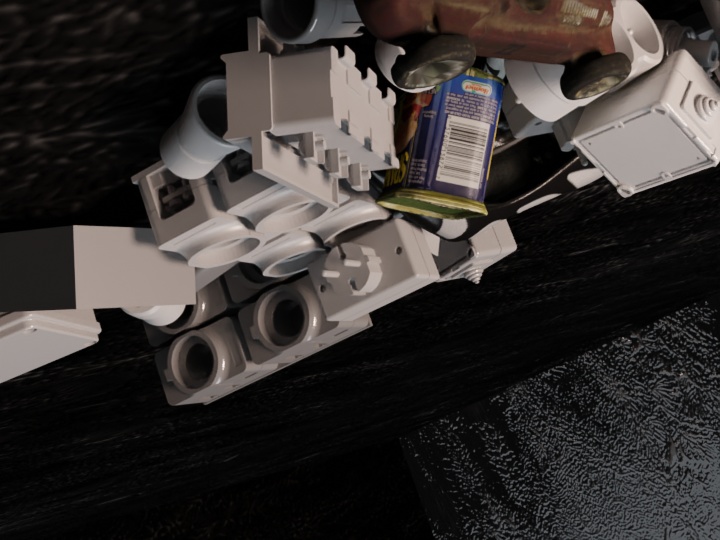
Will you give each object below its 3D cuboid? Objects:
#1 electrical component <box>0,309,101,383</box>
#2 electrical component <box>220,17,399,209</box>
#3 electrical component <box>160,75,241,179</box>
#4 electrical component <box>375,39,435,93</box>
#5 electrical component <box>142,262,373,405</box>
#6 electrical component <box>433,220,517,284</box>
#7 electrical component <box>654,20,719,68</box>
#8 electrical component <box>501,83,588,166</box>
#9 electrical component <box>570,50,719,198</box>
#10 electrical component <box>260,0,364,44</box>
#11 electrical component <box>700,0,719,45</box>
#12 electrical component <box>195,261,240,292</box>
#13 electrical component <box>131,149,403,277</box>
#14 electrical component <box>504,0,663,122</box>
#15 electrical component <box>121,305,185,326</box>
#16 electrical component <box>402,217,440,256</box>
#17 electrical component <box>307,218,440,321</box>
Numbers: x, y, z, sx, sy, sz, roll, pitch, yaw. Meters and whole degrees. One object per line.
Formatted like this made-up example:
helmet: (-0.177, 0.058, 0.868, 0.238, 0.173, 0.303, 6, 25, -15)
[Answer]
electrical component: (-0.267, 0.040, 0.795, 0.109, 0.056, 0.109, -22, 166, 9)
electrical component: (-0.022, -0.083, 0.591, 0.063, 0.078, 0.121, -5, 173, 17)
electrical component: (-0.089, -0.079, 0.618, 0.044, 0.044, 0.065, -11, 169, -34)
electrical component: (0.040, -0.129, 0.593, 0.045, 0.045, 0.055, -10, 164, -36)
electrical component: (-0.096, 0.034, 0.913, 0.186, 0.105, 0.060, -27, 165, 26)
electrical component: (0.091, -0.034, 0.936, 0.061, 0.096, 0.062, -9, 163, -39)
electrical component: (0.210, -0.148, 0.730, 0.062, 0.043, 0.043, 12, -171, 37)
electrical component: (0.155, -0.110, 0.771, 0.083, 0.075, 0.047, -13, 165, -27)
electrical component: (0.200, -0.100, 0.710, 0.096, 0.062, 0.061, -20, -146, 53)
electrical component: (-0.019, -0.130, 0.520, 0.046, 0.040, 0.040, -14, 166, -47)
electrical component: (0.274, -0.155, 0.685, 0.078, 0.113, 0.057, -22, 169, 8)
electrical component: (-0.136, -0.010, 0.814, 0.079, 0.043, 0.077, -5, 160, -47)
electrical component: (-0.054, -0.047, 0.751, 0.105, 0.060, 0.186, -26, 166, 22)
electrical component: (0.129, -0.126, 0.672, 0.074, 0.052, 0.138, -32, 178, 41)
electrical component: (-0.171, 0.020, 0.878, 0.045, 0.045, 0.055, -21, 166, 4)
electrical component: (0.035, -0.045, 0.856, 0.081, 0.063, 0.042, -5, 159, 37)
electrical component: (0.000, 0.000, 0.774, 0.083, 0.047, 0.076, -27, 165, 26)
